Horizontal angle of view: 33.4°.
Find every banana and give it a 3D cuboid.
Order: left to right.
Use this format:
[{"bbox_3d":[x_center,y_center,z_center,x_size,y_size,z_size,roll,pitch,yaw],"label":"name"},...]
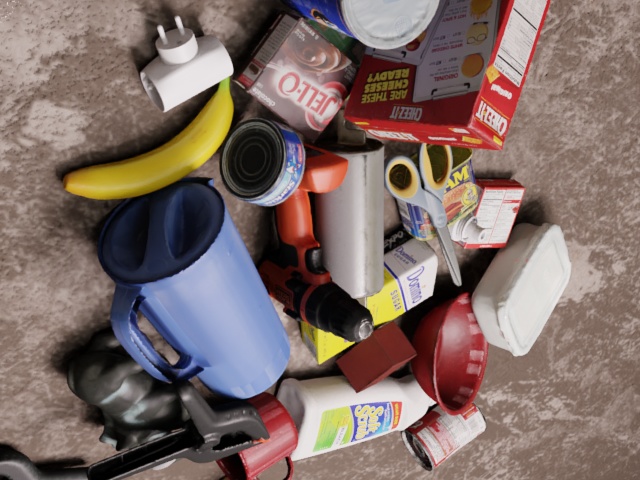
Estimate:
[{"bbox_3d":[-0.154,-0.087,1.041,0.197,0.037,0.069,-38,107,-15],"label":"banana"}]

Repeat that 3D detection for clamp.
[{"bbox_3d":[-0.326,0.276,1.135,0.171,0.039,0.120,29,92,-38],"label":"clamp"},{"bbox_3d":[-0.136,0.210,1.133,0.165,0.036,0.209,-41,150,18],"label":"clamp"}]

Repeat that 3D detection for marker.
[{"bbox_3d":[0.087,0.005,1.293,0.121,0.020,0.020,-32,132,-17],"label":"marker"}]

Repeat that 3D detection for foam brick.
[{"bbox_3d":[0.068,0.144,1.314,0.052,0.051,0.078,-18,161,-50],"label":"foam brick"}]

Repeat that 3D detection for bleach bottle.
[{"bbox_3d":[0.057,0.211,1.373,0.250,0.068,0.103,-6,122,-38],"label":"bleach bottle"}]

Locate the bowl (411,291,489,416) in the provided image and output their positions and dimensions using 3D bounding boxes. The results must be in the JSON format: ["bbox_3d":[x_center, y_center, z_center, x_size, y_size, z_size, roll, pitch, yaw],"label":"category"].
[{"bbox_3d":[0.163,0.144,1.390,0.161,0.055,0.162,-15,108,-55],"label":"bowl"}]

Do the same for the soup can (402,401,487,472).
[{"bbox_3d":[0.174,0.267,1.494,0.102,0.069,0.068,-33,132,-17],"label":"soup can"}]

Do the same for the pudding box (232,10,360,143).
[{"bbox_3d":[-0.020,-0.163,1.070,0.113,0.039,0.090,34,94,-43],"label":"pudding box"}]

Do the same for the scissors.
[{"bbox_3d":[0.117,-0.027,1.210,0.096,0.016,0.202,-14,115,-20],"label":"scissors"}]

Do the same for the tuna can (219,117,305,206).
[{"bbox_3d":[-0.059,-0.078,1.061,0.033,0.086,0.086,11,110,-56],"label":"tuna can"}]

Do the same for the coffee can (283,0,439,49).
[{"bbox_3d":[0.033,-0.244,0.998,0.102,0.140,0.103,-12,117,-25],"label":"coffee can"}]

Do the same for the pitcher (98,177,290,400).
[{"bbox_3d":[-0.122,0.068,1.095,0.149,0.145,0.242,-28,135,-1],"label":"pitcher"}]

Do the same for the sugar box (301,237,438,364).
[{"bbox_3d":[0.060,0.071,1.283,0.176,0.048,0.093,-28,149,-17],"label":"sugar box"}]

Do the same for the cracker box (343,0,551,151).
[{"bbox_3d":[0.132,-0.202,1.054,0.072,0.164,0.213,25,80,-44],"label":"cracker box"}]

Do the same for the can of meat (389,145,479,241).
[{"bbox_3d":[0.137,-0.060,1.266,0.102,0.058,0.084,-34,135,-16],"label":"can of meat"}]

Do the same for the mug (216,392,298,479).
[{"bbox_3d":[-0.073,0.243,1.261,0.081,0.117,0.093,-28,171,-28],"label":"mug"}]

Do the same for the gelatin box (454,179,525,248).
[{"bbox_3d":[0.215,-0.034,1.360,0.073,0.030,0.089,-2,118,-35],"label":"gelatin box"}]

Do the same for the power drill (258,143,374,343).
[{"bbox_3d":[-0.007,0.001,1.117,0.057,0.185,0.188,-15,115,-34],"label":"power drill"}]

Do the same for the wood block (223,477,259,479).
[{"bbox_3d":[-0.141,0.384,1.310,0.206,0.090,0.091,-34,133,-16],"label":"wood block"}]
